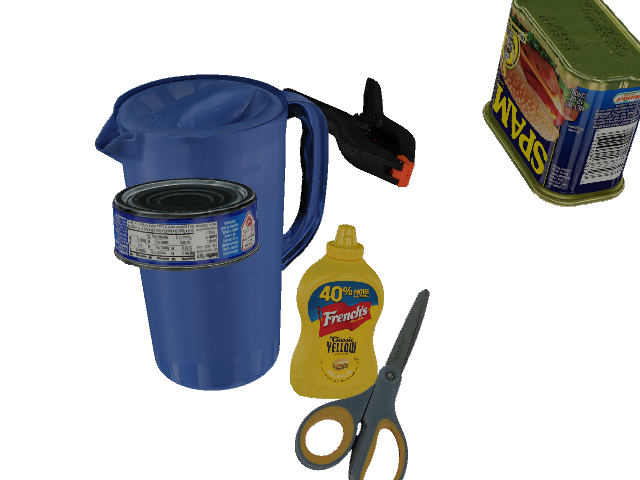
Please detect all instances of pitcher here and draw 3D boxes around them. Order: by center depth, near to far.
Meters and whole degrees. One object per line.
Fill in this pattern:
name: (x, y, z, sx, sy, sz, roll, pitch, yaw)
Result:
pitcher: (-0.080, -0.006, 0.868, 0.149, 0.243, 0.144, 7, 30, 15)

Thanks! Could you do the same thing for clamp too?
clamp: (0.033, -0.113, 1.079, 0.120, 0.039, 0.171, -10, 40, -18)

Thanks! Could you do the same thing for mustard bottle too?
mustard bottle: (0.021, 0.077, 1.176, 0.096, 0.192, 0.058, 2, 14, -12)

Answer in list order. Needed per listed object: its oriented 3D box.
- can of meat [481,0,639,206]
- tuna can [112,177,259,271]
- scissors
can of meat: (0.138, -0.084, 0.602, 0.057, 0.084, 0.102, -10, 46, -15)
tuna can: (-0.079, -0.011, 0.628, 0.086, 0.034, 0.086, 0, 17, 0)
scissors: (0.035, 0.113, 0.850, 0.096, 0.201, 0.016, 11, -37, -3)
